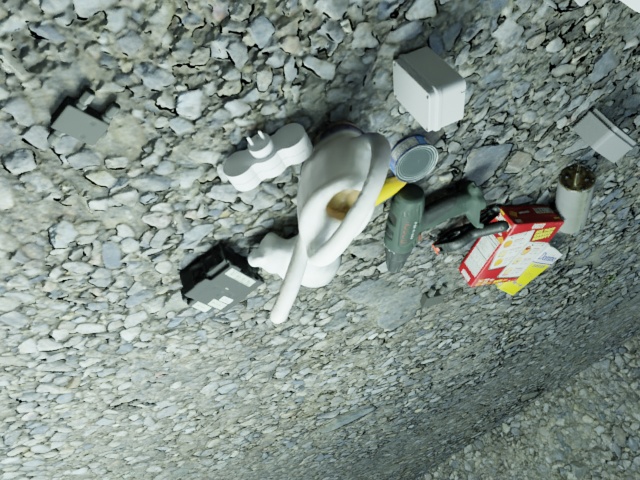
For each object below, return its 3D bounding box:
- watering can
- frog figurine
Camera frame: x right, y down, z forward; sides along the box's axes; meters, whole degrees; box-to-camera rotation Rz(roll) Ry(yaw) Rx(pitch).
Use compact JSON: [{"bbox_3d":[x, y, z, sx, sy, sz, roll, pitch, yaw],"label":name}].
[{"bbox_3d":[0.002,-0.041,0.805,0.103,0.230,0.341,23,127,-19],"label":"watering can"},{"bbox_3d":[-0.044,0.033,0.941,0.160,0.124,0.135,-11,160,-36],"label":"frog figurine"}]
